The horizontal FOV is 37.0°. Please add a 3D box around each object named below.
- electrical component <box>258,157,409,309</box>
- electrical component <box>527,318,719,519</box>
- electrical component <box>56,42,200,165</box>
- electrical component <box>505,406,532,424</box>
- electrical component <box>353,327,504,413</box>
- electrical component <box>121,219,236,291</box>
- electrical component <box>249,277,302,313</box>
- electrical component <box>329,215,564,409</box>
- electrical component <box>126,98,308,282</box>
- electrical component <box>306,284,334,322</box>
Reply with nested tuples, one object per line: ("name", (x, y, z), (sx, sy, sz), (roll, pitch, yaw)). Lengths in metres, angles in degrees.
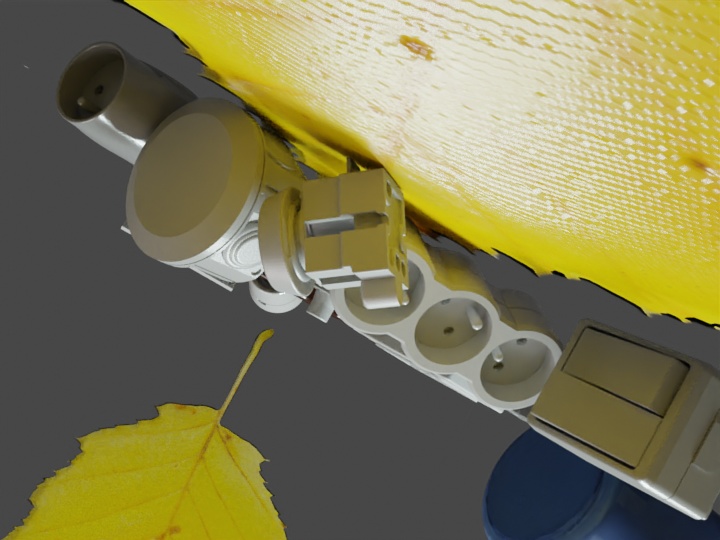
("electrical component", (-0.011, -0.014, 0.464), (0.055, 0.066, 0.048), (-6, 165, 15))
("electrical component", (0.127, 0.065, 0.511), (0.061, 0.061, 0.096), (32, 175, -34))
("electrical component", (-0.122, -0.083, 0.548), (0.079, 0.044, 0.077), (27, 175, 34))
("electrical component", (0.140, 0.094, 0.832), (0.080, 0.051, 0.080), (30, 176, 3))
("electrical component", (0.068, 0.061, 0.888), (0.109, 0.056, 0.109), (26, 175, 38))
("electrical component", (-0.158, -0.046, 1.048), (0.121, 0.078, 0.063), (30, 147, -9))
("electrical component", (-0.078, 0.007, 1.006), (0.055, 0.055, 0.047), (29, 162, 9))
("electrical component", (0.040, 0.013, 0.558), (0.138, 0.052, 0.073), (31, -160, -23))
("electrical component", (-0.067, -0.036, 0.508), (0.080, 0.080, 0.051), (26, 179, 39))
("electrical component", (-0.017, 0.008, 0.799), (0.043, 0.062, 0.043), (29, 176, 2))
